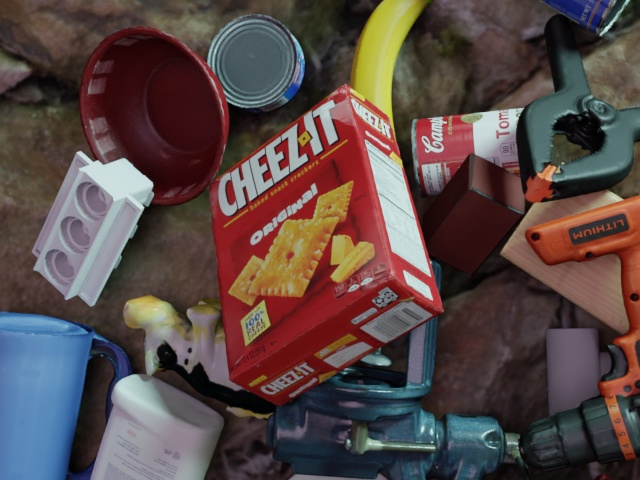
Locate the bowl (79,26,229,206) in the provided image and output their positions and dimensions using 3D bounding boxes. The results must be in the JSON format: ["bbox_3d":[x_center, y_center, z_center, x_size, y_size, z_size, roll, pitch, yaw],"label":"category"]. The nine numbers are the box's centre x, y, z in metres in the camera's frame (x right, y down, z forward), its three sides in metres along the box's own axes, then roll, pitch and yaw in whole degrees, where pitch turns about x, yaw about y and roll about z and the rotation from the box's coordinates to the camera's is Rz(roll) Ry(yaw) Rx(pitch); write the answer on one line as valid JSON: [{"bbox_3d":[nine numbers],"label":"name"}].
[{"bbox_3d":[-0.138,-0.115,0.961,0.162,0.055,0.162,11,114,27],"label":"bowl"}]

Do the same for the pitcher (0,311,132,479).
[{"bbox_3d":[-0.274,0.188,0.963,0.149,0.144,0.243,8,92,29],"label":"pitcher"}]

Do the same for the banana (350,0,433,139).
[{"bbox_3d":[0.060,-0.140,0.944,0.070,0.037,0.198,13,90,14],"label":"banana"}]

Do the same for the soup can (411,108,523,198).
[{"bbox_3d":[0.133,-0.074,0.906,0.102,0.068,0.068,-5,85,13],"label":"soup can"}]

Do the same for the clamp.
[{"bbox_3d":[0.225,-0.091,0.848,0.164,0.036,0.209,28,50,9],"label":"clamp"}]

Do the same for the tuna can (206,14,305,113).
[{"bbox_3d":[-0.058,-0.160,0.974,0.086,0.033,0.086,-1,86,13],"label":"tuna can"}]

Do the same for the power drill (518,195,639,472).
[{"bbox_3d":[0.216,0.070,0.795,0.184,0.057,0.187,-18,89,13],"label":"power drill"}]

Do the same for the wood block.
[{"bbox_3d":[0.259,0.033,0.860,0.206,0.090,0.091,35,95,13],"label":"wood block"}]

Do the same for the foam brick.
[{"bbox_3d":[0.124,-0.020,0.872,0.051,0.053,0.078,26,128,-12],"label":"foam brick"}]

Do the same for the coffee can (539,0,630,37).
[{"bbox_3d":[0.200,-0.248,0.884,0.140,0.102,0.103,34,94,13],"label":"coffee can"}]

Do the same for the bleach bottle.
[{"bbox_3d":[-0.174,0.253,0.951,0.103,0.068,0.251,26,103,15],"label":"bleach bottle"}]

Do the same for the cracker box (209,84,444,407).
[{"bbox_3d":[-0.006,0.001,0.862,0.164,0.072,0.214,-33,46,24],"label":"cracker box"}]

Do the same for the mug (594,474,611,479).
[{"bbox_3d":[0.195,0.236,0.866,0.093,0.081,0.117,38,95,12],"label":"mug"}]
